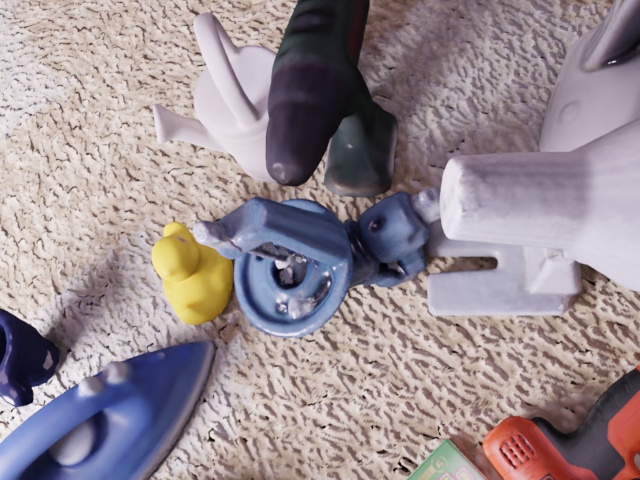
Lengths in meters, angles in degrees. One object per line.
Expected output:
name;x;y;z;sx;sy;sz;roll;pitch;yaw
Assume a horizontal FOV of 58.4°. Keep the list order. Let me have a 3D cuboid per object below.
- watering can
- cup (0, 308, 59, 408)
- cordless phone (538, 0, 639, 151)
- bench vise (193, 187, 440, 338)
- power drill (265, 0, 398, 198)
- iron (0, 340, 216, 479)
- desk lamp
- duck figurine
watering can;-0.078;-0.135;0.560;0.173;0.194;0.100;-41;66;0
cup;-0.310;0.130;0.590;0.117;0.095;0.092;37;85;24
cordless phone;0.247;-0.151;0.477;0.094;0.185;0.148;14;76;20
bench vise;-0.003;-0.007;0.480;0.207;0.220;0.121;-42;66;-1
power drill;0.017;-0.120;0.520;0.075;0.209;0.230;2;72;17
iron;-0.220;0.174;0.524;0.258;0.142;0.118;-45;66;-2
desk lamp;0.174;-0.006;0.433;0.203;0.214;0.118;-4;71;15
duck figurine;-0.136;0.030;0.579;0.077;0.086;0.104;-14;68;11
